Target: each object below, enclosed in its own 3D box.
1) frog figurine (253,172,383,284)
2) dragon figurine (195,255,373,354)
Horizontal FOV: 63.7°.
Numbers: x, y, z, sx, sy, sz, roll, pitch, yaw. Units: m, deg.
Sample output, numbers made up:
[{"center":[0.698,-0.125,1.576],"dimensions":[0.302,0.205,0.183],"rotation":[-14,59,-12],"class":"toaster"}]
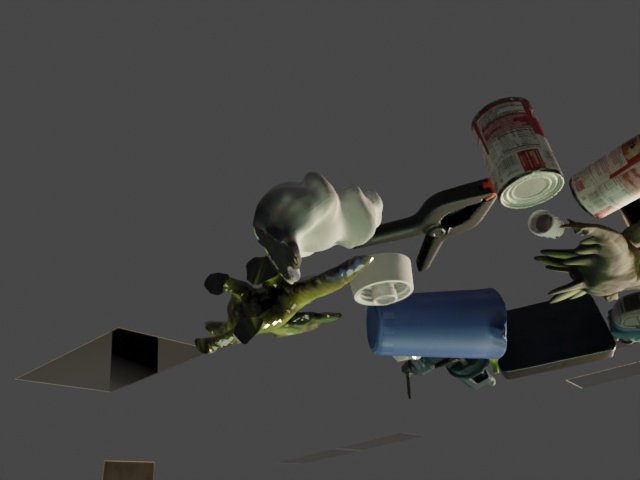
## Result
[{"center":[0.002,-0.032,0.640],"dimensions":[0.161,0.124,0.134],"rotation":[-37,147,-22],"class":"frog figurine"},{"center":[-0.053,0.113,0.868],"dimensions":[0.407,0.124,0.241],"rotation":[-18,160,25],"class":"dragon figurine"}]
